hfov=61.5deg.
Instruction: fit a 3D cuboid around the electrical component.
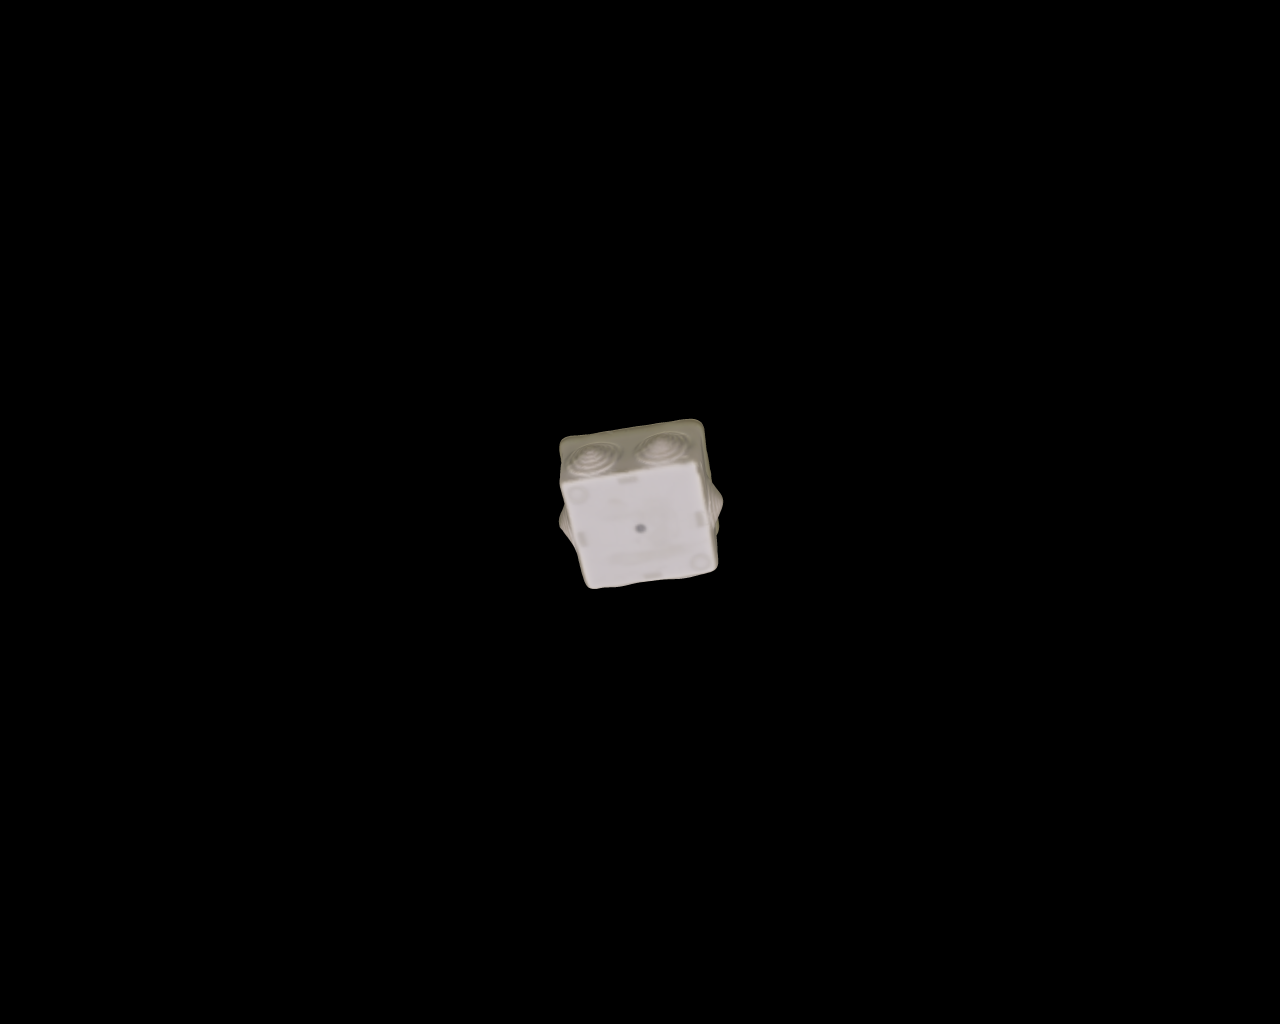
[{"bbox_3d":[0.001,-0.003,0.650,0.100,0.099,0.048,-8,34,5],"label":"electrical component"}]
